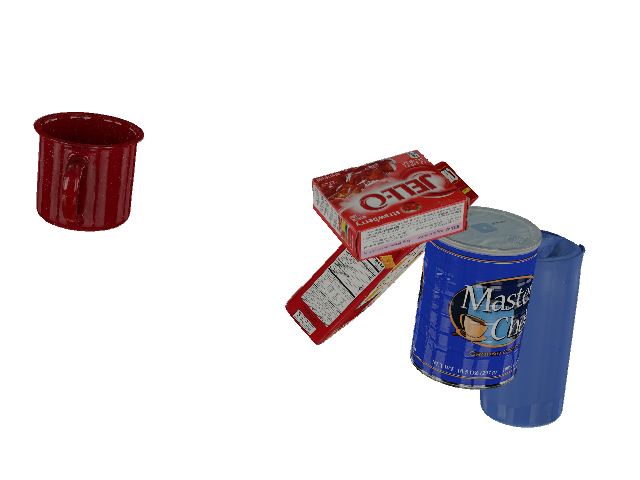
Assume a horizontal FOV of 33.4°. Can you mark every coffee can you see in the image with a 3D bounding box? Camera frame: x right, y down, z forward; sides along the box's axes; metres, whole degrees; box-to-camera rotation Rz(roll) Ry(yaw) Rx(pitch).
[{"bbox_3d":[0.141,0.051,0.985,0.103,0.140,0.103,5,23,-2],"label":"coffee can"}]

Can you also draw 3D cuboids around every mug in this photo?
[{"bbox_3d":[-0.203,-0.054,0.917,0.093,0.081,0.117,7,22,-6],"label":"mug"}]

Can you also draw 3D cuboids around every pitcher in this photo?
[{"bbox_3d":[0.256,0.115,1.378,0.149,0.243,0.144,5,18,16],"label":"pitcher"}]

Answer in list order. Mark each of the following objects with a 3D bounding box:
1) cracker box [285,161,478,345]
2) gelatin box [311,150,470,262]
[{"bbox_3d":[0.071,0.013,1.276,0.214,0.072,0.163,-49,-10,34],"label":"cracker box"},{"bbox_3d":[0.048,-0.026,0.747,0.089,0.030,0.073,-16,39,-18],"label":"gelatin box"}]
